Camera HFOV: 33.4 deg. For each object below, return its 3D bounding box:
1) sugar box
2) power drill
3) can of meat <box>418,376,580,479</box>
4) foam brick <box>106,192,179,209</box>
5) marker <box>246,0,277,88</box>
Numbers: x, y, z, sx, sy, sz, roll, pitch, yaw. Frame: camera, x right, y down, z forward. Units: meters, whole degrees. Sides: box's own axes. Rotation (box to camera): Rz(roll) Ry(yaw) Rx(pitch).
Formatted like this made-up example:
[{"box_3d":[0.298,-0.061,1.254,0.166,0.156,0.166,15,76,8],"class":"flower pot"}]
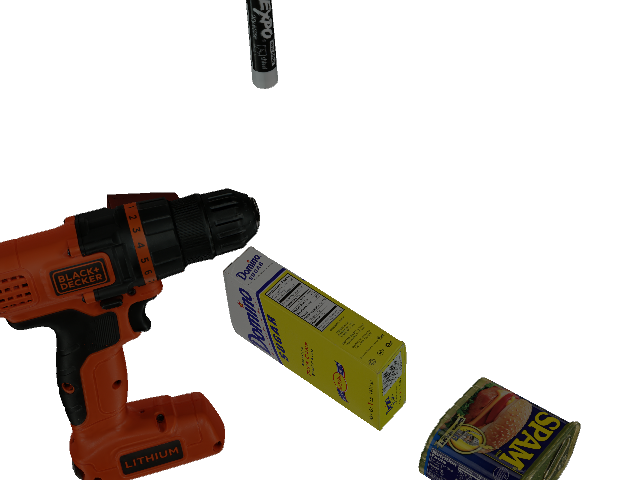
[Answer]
[{"box_3d":[-0.006,0.085,0.939,0.176,0.093,0.048,28,56,26],"class":"sugar box"},{"box_3d":[-0.117,0.063,0.706,0.184,0.187,0.057,-14,27,-7],"class":"power drill"},{"box_3d":[0.136,0.160,0.815,0.084,0.057,0.101,27,40,28],"class":"can of meat"},{"box_3d":[-0.187,-0.018,1.137,0.078,0.051,0.053,-3,24,-16],"class":"foam brick"},{"box_3d":[-0.042,-0.157,0.731,0.020,0.020,0.121,0,-44,2],"class":"marker"}]
